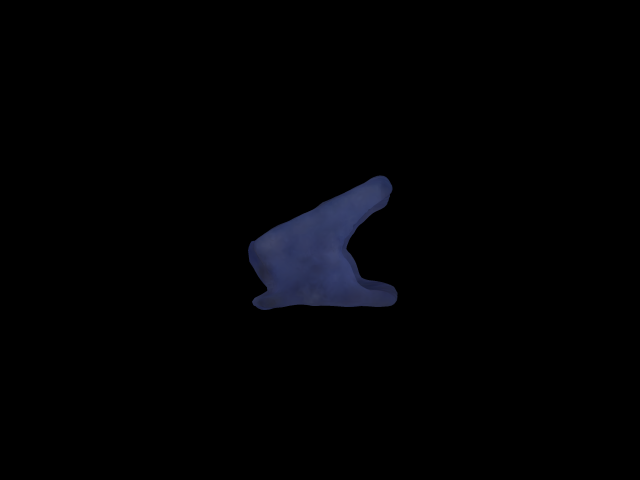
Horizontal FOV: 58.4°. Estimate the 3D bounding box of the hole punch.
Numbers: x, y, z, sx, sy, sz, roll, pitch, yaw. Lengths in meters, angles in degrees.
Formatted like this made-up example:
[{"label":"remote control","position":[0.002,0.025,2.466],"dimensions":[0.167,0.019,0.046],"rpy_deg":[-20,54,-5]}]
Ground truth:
[{"label":"hole punch","position":[0.004,0.001,0.400],"dimensions":[0.101,0.091,0.109],"rpy_deg":[0,0,5]}]
